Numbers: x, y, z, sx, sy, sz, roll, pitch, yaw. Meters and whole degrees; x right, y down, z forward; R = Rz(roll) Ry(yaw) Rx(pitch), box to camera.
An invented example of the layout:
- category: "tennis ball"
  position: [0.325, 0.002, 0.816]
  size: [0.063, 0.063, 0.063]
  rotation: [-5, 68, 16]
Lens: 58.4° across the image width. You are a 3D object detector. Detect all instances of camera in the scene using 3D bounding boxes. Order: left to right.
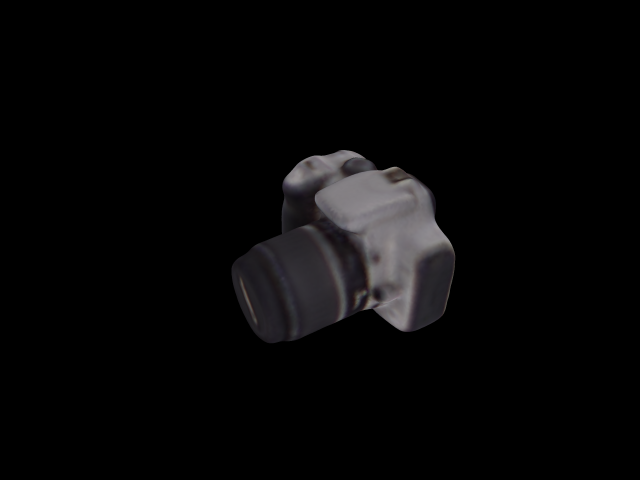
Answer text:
- category: "camera"
  position: [0.004, 0.001, 0.400]
  size: [0.137, 0.101, 0.142]
  rotation: [-21, 45, -23]
